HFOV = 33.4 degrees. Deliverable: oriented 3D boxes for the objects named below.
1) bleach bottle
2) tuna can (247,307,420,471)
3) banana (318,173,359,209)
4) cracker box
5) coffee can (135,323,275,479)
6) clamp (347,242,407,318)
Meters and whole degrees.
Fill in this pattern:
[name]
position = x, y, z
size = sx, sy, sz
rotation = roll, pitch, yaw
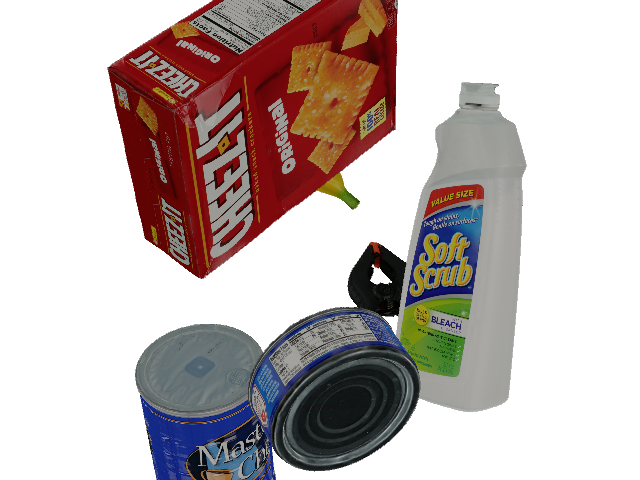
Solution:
[bleach bottle]
position = 0.110, 0.002, 0.844
size = 0.067, 0.251, 0.103
rotation = -7, 14, -44
[tuna can]
position = 0.008, 0.078, 0.551
size = 0.086, 0.086, 0.034
rotation = 0, 34, -29
[banana]
position = -0.038, -0.063, 1.078
size = 0.197, 0.037, 0.070
rotation = -5, 47, -46
[cracker box]
position = -0.035, -0.097, 0.754
size = 0.072, 0.164, 0.213
rotation = 34, 57, 28
[coffee can]
position = -0.092, 0.155, 0.882
size = 0.103, 0.140, 0.103
rotation = -2, 36, 1
[clamp]
position = 0.084, 0.071, 1.188
size = 0.120, 0.171, 0.039
rotation = 5, -43, -3
